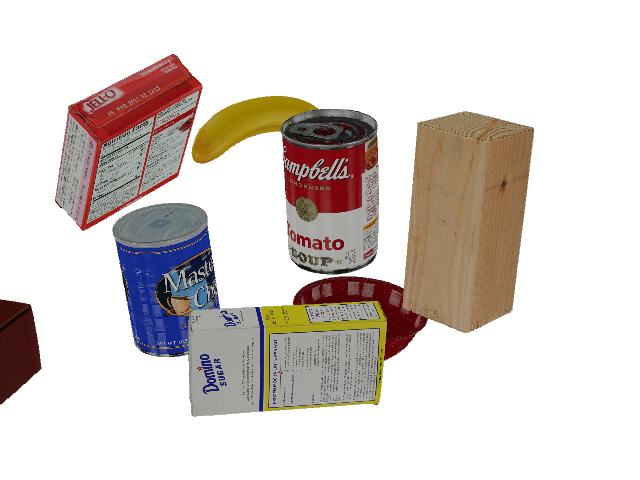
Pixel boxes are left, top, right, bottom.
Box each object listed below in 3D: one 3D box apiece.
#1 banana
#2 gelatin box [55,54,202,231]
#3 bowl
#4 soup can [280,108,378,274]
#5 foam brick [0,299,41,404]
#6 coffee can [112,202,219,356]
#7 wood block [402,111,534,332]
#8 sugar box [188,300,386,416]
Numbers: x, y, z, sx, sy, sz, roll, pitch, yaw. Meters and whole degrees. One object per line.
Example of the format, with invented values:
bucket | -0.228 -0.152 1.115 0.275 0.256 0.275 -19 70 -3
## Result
banana | -0.060 -0.119 1.106 0.197 0.037 0.070 -11 51 -39
gelatin box | -0.109 -0.054 0.597 0.073 0.030 0.089 -35 -17 -33
bowl | 0.046 0.102 1.279 0.162 0.055 0.162 4 25 -2
soup can | 0.007 -0.035 0.767 0.068 0.102 0.068 -2 28 1
foam brick | -0.232 0.079 0.711 0.053 0.051 0.078 8 29 23
coffee can | -0.167 0.042 1.178 0.103 0.140 0.103 -5 25 2
wood block | 0.154 -0.021 1.123 0.090 0.206 0.090 21 26 39
sugar box | -0.031 0.106 0.970 0.176 0.093 0.048 -1 25 -7
